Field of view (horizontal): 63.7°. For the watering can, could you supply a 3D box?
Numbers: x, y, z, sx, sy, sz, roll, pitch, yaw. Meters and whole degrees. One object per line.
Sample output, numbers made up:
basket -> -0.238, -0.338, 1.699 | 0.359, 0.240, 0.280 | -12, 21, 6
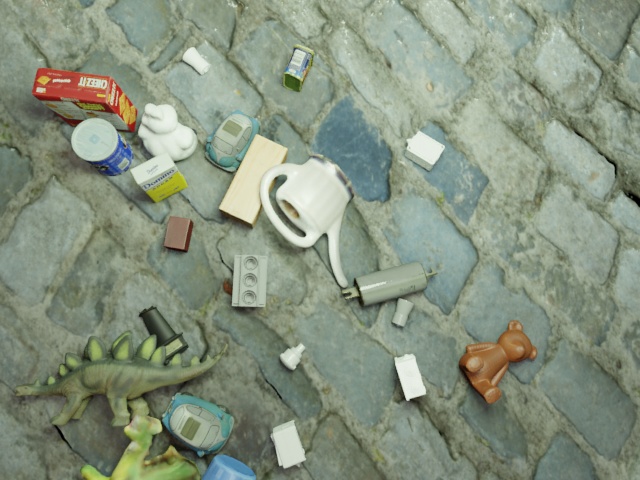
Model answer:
watering can -> 0.004, -0.064, 1.278 | 0.344, 0.103, 0.227 | 48, 68, -17

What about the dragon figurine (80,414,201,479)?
dragon figurine -> -0.375, 0.572, 1.119 | 0.244, 0.122, 0.407 | -16, 100, -24

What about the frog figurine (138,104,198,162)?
frog figurine -> -0.373, -0.259, 1.252 | 0.137, 0.158, 0.123 | 20, 82, -2
